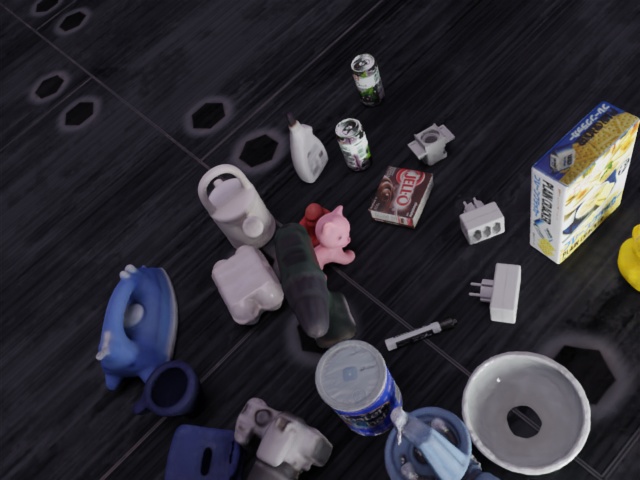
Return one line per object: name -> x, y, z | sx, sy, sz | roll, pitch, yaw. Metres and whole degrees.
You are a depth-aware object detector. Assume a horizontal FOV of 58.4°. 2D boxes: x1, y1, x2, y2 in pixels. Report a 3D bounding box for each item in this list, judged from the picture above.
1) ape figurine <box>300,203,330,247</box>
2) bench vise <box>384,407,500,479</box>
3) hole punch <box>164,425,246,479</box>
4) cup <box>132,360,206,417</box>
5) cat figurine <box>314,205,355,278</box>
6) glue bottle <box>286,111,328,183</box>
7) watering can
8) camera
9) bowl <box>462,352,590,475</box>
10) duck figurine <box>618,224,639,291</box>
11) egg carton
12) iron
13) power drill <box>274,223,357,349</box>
ape figurine -> -0.005, -0.035, 1.074 | 0.077, 0.092, 0.076 | 15, 64, 27
bench vise -> 0.169, 0.277, 0.731 | 0.206, 0.220, 0.121 | 10, 62, 25
hole punch -> -0.175, 0.344, 0.886 | 0.101, 0.091, 0.108 | -6, 57, 16
cup -> -0.243, 0.267, 0.957 | 0.118, 0.095, 0.091 | -32, 54, -3
cat figurine -> 0.009, 0.004, 1.028 | 0.128, 0.118, 0.067 | -39, 54, -8
glue bottle -> -0.034, -0.192, 1.137 | 0.037, 0.173, 0.078 | 21, 67, 29
watering can -> -0.157, -0.065, 1.083 | 0.172, 0.194, 0.101 | 23, 68, 30
camera -> -0.076, 0.325, 0.858 | 0.142, 0.101, 0.137 | 17, 65, 28
bowl -> 0.285, 0.247, 0.801 | 0.167, 0.075, 0.167 | -9, 56, 13
duck figurine -> 0.499, 0.024, 0.866 | 0.077, 0.086, 0.104 | -13, 55, 11
egg carton -> -0.132, 0.082, 1.056 | 0.107, 0.070, 0.150 | -34, 54, -4
iron -> -0.343, 0.134, 1.049 | 0.118, 0.142, 0.258 | -10, 56, 13
power drill -> -0.007, 0.091, 0.920 | 0.075, 0.209, 0.229 | -24, 54, 3
